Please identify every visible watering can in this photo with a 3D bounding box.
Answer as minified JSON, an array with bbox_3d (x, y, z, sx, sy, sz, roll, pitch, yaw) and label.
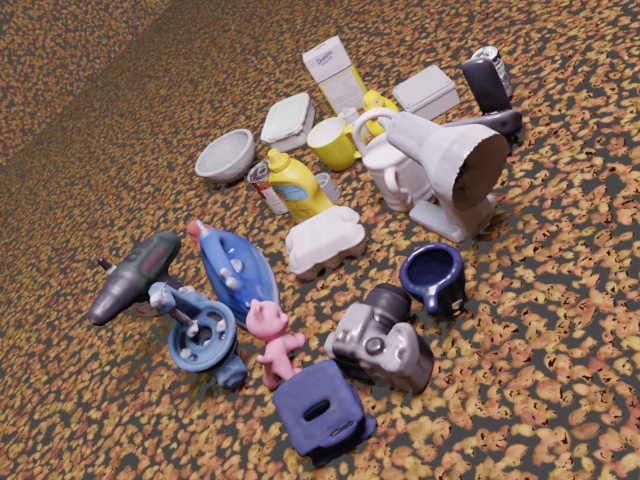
[{"bbox_3d":[0.123,-0.154,1.005,0.101,0.195,0.172,-32,37,6],"label":"watering can"}]

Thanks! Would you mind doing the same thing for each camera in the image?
[{"bbox_3d":[0.088,0.126,0.808,0.142,0.101,0.137,4,52,40],"label":"camera"}]

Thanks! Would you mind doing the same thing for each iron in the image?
[{"bbox_3d":[-0.158,0.060,1.036,0.118,0.142,0.257,-37,37,-2],"label":"iron"}]

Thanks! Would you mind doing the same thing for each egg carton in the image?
[{"bbox_3d":[0.009,0.004,1.028,0.150,0.070,0.107,-28,38,10],"label":"egg carton"}]

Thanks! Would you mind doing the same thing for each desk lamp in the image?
[{"bbox_3d":[0.193,-0.096,0.873,0.118,0.214,0.202,-44,38,-11],"label":"desk lamp"}]

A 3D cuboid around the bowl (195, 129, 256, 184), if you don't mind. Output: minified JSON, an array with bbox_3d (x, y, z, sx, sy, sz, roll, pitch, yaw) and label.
[{"bbox_3d":[-0.220,-0.193,1.415,0.167,0.075,0.167,-21,39,19],"label":"bowl"}]

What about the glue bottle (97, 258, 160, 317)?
[{"bbox_3d":[-0.385,0.093,1.151,0.078,0.174,0.037,-12,43,28],"label":"glue bottle"}]

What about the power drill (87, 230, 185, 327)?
[{"bbox_3d":[-0.291,0.105,1.035,0.075,0.209,0.230,-10,44,30],"label":"power drill"}]

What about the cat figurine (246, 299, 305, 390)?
[{"bbox_3d":[-0.079,0.152,0.896,0.067,0.118,0.127,-20,40,19],"label":"cat figurine"}]

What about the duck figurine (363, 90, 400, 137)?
[{"bbox_3d":[0.124,-0.285,1.237,0.077,0.086,0.104,-14,42,26],"label":"duck figurine"}]

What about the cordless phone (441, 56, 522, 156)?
[{"bbox_3d":[0.259,-0.232,0.991,0.147,0.186,0.094,-9,45,31],"label":"cordless phone"}]

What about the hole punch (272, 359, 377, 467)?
[{"bbox_3d":[0.004,0.230,0.768,0.108,0.091,0.101,-34,37,3],"label":"hole punch"}]

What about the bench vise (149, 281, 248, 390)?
[{"bbox_3d":[-0.221,0.134,0.941,0.121,0.220,0.206,-48,39,-16],"label":"bench vise"}]

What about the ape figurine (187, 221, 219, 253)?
[{"bbox_3d":[-0.248,-0.006,1.220,0.076,0.092,0.078,-17,41,24],"label":"ape figurine"}]

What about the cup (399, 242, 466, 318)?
[{"bbox_3d":[0.169,0.074,0.806,0.091,0.095,0.118,-17,41,24],"label":"cup"}]
